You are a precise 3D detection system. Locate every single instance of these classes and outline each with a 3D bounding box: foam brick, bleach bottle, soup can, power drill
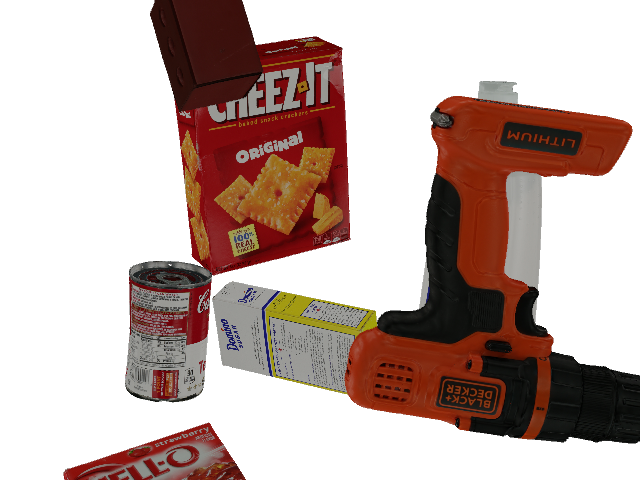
[{"bbox_3d":[-0.079,-0.137,0.734,0.051,0.078,0.053,-15,-8,-21],"label":"foam brick"},{"bbox_3d":[0.127,-0.001,0.857,0.103,0.251,0.067,12,15,42],"label":"bleach bottle"},{"bbox_3d":[-0.127,0.075,0.884,0.068,0.102,0.068,5,14,-1],"label":"soup can"},{"bbox_3d":[0.117,0.020,0.595,0.184,0.188,0.057,9,9,-5],"label":"power drill"}]

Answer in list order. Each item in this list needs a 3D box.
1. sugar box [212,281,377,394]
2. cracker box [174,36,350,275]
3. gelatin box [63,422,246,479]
[{"bbox_3d":[-0.026,0.104,1.137,0.176,0.093,0.048,12,34,26],"label":"sugar box"},{"bbox_3d":[-0.056,-0.087,1.088,0.164,0.214,0.072,-13,25,-23],"label":"cracker box"},{"bbox_3d":[-0.088,0.141,0.582,0.089,0.030,0.073,-15,27,-20],"label":"gelatin box"}]
